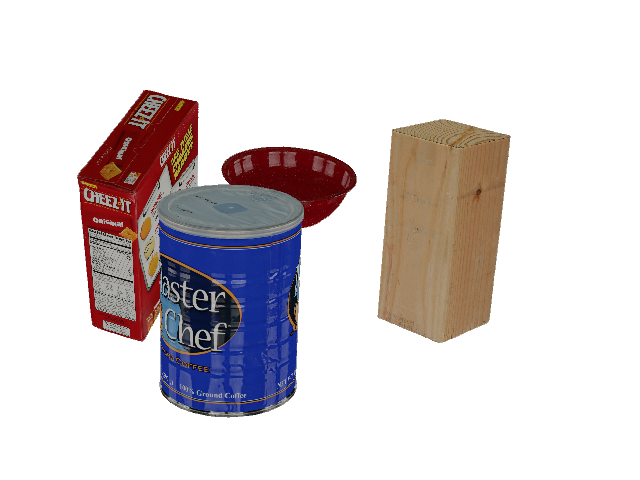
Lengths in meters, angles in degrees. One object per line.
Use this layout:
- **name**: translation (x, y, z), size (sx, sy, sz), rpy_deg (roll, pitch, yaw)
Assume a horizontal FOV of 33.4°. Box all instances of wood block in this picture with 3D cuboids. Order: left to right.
- **wood block**: translation (0.127, -0.012, 1.109), size (0.090, 0.206, 0.090), rpy_deg (20, 25, 40)

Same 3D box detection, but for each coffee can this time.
- **coffee can**: translation (-0.066, 0.041, 0.769), size (0.103, 0.140, 0.103), rpy_deg (2, 20, -1)

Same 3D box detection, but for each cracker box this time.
- **cracker box**: translation (-0.190, -0.026, 1.138), size (0.072, 0.214, 0.164), rpy_deg (14, 43, 9)

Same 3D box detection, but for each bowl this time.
- **bowl**: translation (-0.039, -0.058, 1.276), size (0.162, 0.055, 0.162), rpy_deg (5, 26, -3)
